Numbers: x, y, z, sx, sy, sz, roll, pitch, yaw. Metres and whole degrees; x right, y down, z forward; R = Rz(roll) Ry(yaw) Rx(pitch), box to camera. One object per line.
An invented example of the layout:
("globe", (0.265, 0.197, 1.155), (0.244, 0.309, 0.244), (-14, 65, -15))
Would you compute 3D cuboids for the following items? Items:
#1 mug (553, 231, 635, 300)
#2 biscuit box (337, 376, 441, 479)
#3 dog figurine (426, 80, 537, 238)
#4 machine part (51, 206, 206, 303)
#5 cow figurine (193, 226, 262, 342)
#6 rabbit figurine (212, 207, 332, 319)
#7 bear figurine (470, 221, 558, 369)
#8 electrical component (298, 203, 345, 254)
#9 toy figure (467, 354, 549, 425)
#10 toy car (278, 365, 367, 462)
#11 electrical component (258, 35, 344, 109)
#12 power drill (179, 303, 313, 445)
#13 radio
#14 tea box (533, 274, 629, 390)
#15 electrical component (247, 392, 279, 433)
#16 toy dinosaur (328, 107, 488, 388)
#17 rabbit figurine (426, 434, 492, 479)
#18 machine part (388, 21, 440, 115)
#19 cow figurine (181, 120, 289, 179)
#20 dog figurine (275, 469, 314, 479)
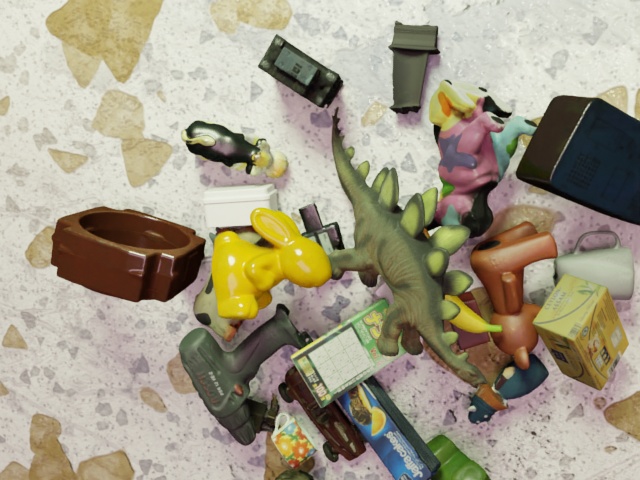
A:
("mug", (0.422, 0.041, 0.836), (0.107, 0.081, 0.109), (-3, 104, 17))
("biscuit box", (0.109, 0.312, 0.892), (0.059, 0.062, 0.203), (-45, 66, 12))
("dog figurine", (0.211, -0.110, 0.823), (0.192, 0.108, 0.219), (53, 132, 37))
("machine part", (-0.302, 0.021, 0.862), (0.202, 0.201, 0.087), (19, 104, 3))
("cow figurine", (-0.153, 0.061, 0.914), (0.127, 0.085, 0.195), (30, 103, -5))
("rabbit figurine", (-0.068, 0.033, 0.812), (0.173, 0.122, 0.162), (-6, 85, 16))
("bear figurine", (0.315, 0.088, 0.839), (0.132, 0.120, 0.195), (-23, 98, 7))
("electrical component", (-0.002, -0.003, 0.898), (0.075, 0.048, 0.119), (-22, 96, 10))
("toy figure", (0.309, 0.252, 0.900), (0.154, 0.058, 0.064), (-42, 87, 17))
("toy car", (0.009, 0.307, 0.950), (0.089, 0.053, 0.202), (-34, 93, 8))
("electrical component", (-0.027, -0.251, 0.814), (0.115, 0.134, 0.058), (31, 103, -1))
("power drill", (-0.106, 0.213, 0.890), (0.207, 0.086, 0.231), (-31, 111, 5))
("radio", (0.404, -0.111, 0.766), (0.229, 0.073, 0.131), (15, 102, -27))
("tea box", (0.396, 0.141, 0.808), (0.098, 0.068, 0.169), (-50, 127, -14))
("electrical component", (-0.120, 0.307, 0.972), (0.102, 0.045, 0.078), (12, 130, 8))
("toy dinosaur", (0.105, 0.004, 0.797), (0.198, 0.105, 0.472), (-50, 60, 30))
("rabbit figurine", (0.202, 0.443, 0.909), (0.170, 0.121, 0.158), (-42, 130, -12))
("machine part", (0.142, -0.266, 0.839), (0.084, 0.039, 0.138), (8, 99, 1))
("cow figurine", (-0.135, -0.146, 0.865), (0.167, 0.098, 0.068), (18, 96, 4))
("dog figurine", (0.005, 0.480, 0.943), (0.121, 0.172, 0.190), (3, 102, 49))
